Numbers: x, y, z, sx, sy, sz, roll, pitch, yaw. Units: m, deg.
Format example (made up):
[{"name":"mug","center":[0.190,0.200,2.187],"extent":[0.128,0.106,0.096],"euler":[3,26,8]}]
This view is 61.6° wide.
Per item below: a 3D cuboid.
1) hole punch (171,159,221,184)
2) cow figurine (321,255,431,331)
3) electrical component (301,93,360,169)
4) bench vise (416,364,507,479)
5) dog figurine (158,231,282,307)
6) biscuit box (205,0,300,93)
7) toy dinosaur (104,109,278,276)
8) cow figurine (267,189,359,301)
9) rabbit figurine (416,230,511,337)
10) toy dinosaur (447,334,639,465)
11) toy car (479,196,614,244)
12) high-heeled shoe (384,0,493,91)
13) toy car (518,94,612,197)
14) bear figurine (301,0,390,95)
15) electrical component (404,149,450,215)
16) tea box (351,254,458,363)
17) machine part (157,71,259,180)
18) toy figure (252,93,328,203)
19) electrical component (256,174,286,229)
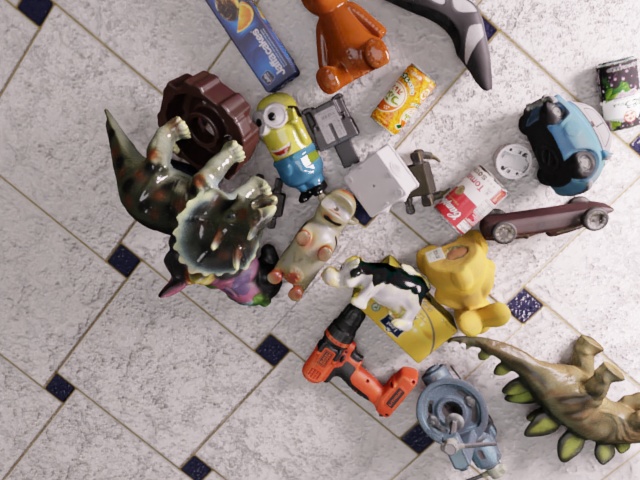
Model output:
[{"name":"hole punch","center":[-0.240,-0.084,0.926],"extent":[0.142,0.116,0.092],"euler":[22,99,1]},{"name":"cow figurine","center":[0.090,0.067,0.871],"extent":[0.167,0.068,0.098],"euler":[28,100,-1]},{"name":"electrical component","center":[0.026,-0.176,0.896],"extent":[0.075,0.048,0.119],"euler":[-20,100,13]},{"name":"bench vise","center":[0.240,0.329,0.913],"extent":[0.129,0.240,0.223],"euler":[-22,85,17]},{"name":"dog figurine","center":[-0.165,0.057,0.891],"extent":[0.108,0.219,0.191],"euler":[-19,101,27]},{"name":"biscuit box","center":[-0.112,-0.336,0.864],"extent":[0.063,0.059,0.202],"euler":[-32,99,15]},{"name":"toy dinosaur","center":[-0.220,-0.072,0.803],"extent":[0.405,0.192,0.131],"euler":[20,150,23]},{"name":"cow figurine","center":[-0.002,-0.003,0.914],"extent":[0.085,0.127,0.194],"euler":[33,116,-1]},{"name":"rabbit figurine","center":[0.254,0.092,0.897],"extent":[0.122,0.162,0.173],"euler":[-22,119,0]},{"name":"toy dinosaur","center":[0.435,0.272,0.933],"extent":[0.471,0.105,0.198],"euler":[37,110,2]},{"name":"toy car","center":[0.362,-0.029,0.868],"extent":[0.202,0.089,0.053],"euler":[-8,104,8]},{"name":"high-heeled shoe","center":[0.165,-0.326,0.822],"extent":[0.145,0.086,0.248],"euler":[-19,98,16]},{"name":"toy car","center":[0.389,-0.154,0.833],"extent":[0.103,0.109,0.161],"euler":[-24,89,-10]},{"name":"bear figurine","center":[0.024,-0.337,0.812],"extent":[0.120,0.132,0.195],"euler":[-21,108,19]},{"name":"electrical component","center":[0.168,-0.100,0.901],"extent":[0.078,0.045,0.102],"euler":[-15,101,40]},{"name":"tea box","center":[0.148,0.120,0.947],"extent":[0.169,0.068,0.098],"euler":[42,106,-5]},{"name":"machine part","center":[-0.181,-0.184,0.873],"extent":[0.180,0.056,0.179],"euler":[21,137,21]},{"name":"toy figure","center":[-0.048,-0.155,0.895],"extent":[0.082,0.089,0.180],"euler":[-27,109,9]},{"name":"electrical component","center":[-0.095,-0.067,0.954],"extent":[0.063,0.021,0.094],"euler":[11,107,5]}]
